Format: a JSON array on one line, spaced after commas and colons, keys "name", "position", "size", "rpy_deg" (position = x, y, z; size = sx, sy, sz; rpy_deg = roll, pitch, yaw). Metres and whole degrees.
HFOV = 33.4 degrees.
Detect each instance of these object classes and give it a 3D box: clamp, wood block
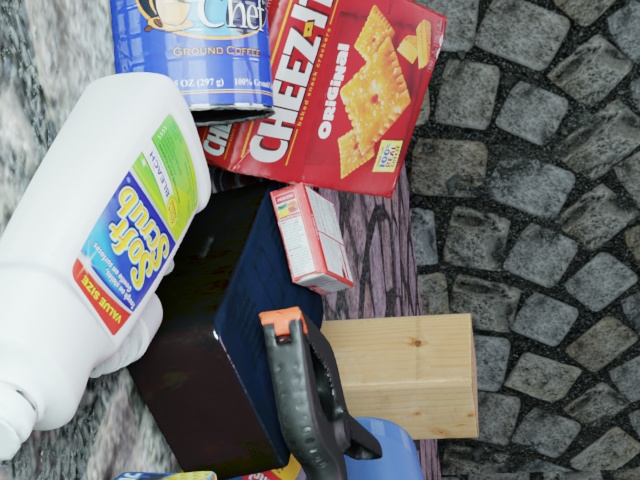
[{"name": "clamp", "position": [0.005, 0.129, 0.737], "size": [0.164, 0.036, 0.210], "rpy_deg": [-72, 148, -63]}, {"name": "wood block", "position": [0.049, 0.138, 1.054], "size": [0.090, 0.206, 0.090], "rpy_deg": [-83, 165, -46]}]

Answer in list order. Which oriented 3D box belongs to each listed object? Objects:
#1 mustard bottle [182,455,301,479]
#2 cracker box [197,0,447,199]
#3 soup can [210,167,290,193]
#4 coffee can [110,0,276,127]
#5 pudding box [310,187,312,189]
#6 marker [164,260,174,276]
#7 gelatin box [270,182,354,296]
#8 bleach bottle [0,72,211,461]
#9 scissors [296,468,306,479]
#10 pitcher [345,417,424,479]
[{"name": "mustard bottle", "position": [-0.061, 0.187, 0.793], "size": [0.096, 0.058, 0.191], "rpy_deg": [56, 22, -21]}, {"name": "cracker box", "position": [0.002, -0.126, 0.834], "size": [0.213, 0.072, 0.164], "rpy_deg": [5, 105, -54]}, {"name": "soup can", "position": [-0.052, -0.075, 0.938], "size": [0.102, 0.068, 0.068], "rpy_deg": [-76, 160, -51]}, {"name": "coffee can", "position": [-0.084, -0.148, 0.689], "size": [0.102, 0.103, 0.140], "rpy_deg": [-11, 97, -80]}, {"name": "pudding box", "position": [-0.034, -0.026, 1.137], "size": [0.090, 0.039, 0.113], "rpy_deg": [69, 21, -60]}, {"name": "marker", "position": [-0.118, -0.026, 0.689], "size": [0.020, 0.020, 0.121], "rpy_deg": [-83, 165, -49]}, {"name": "gelatin box", "position": [-0.005, 0.001, 0.833], "size": [0.089, 0.030, 0.073], "rpy_deg": [30, 44, -71]}, {"name": "bleach bottle", "position": [-0.119, 0.014, 0.543], "size": [0.250, 0.068, 0.102], "rpy_deg": [-78, 160, -52]}, {"name": "scissors", "position": [-0.022, 0.219, 0.854], "size": [0.096, 0.016, 0.202], "rpy_deg": [-58, -158, 2]}, {"name": "pitcher", "position": [0.050, 0.286, 0.953], "size": [0.149, 0.144, 0.243], "rpy_deg": [-57, -158, 30]}]
